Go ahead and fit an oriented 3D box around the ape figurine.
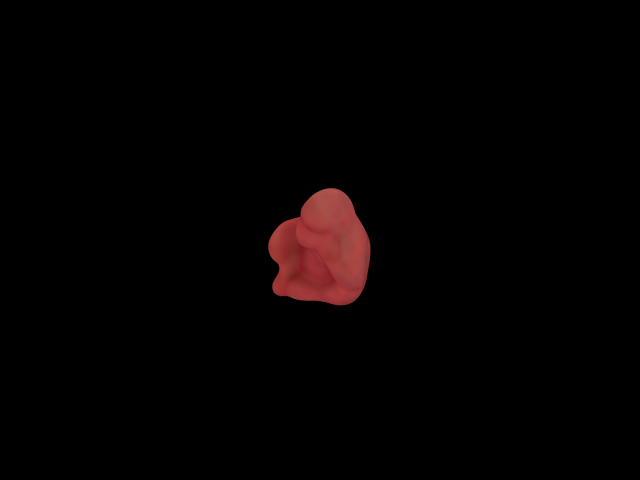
[{"bbox_3d":[0.004,0.001,0.400,0.076,0.092,0.077,-27,53,-22],"label":"ape figurine"}]
